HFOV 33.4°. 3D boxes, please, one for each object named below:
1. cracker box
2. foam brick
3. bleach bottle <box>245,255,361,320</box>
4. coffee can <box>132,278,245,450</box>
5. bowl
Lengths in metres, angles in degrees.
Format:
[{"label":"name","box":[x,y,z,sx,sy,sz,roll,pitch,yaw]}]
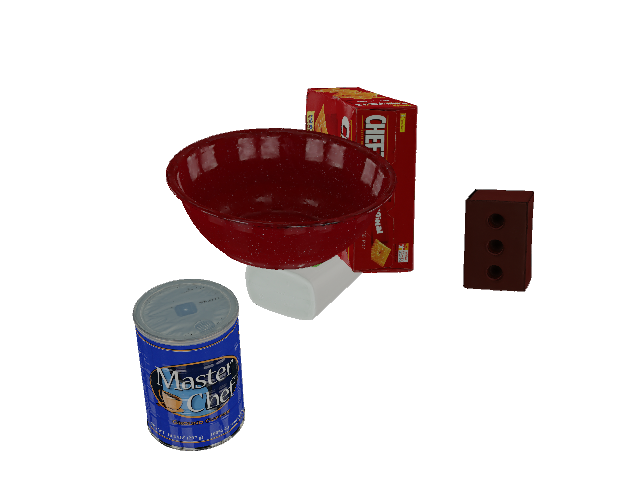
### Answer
[{"label":"cracker box","box":[0.037,-0.071,1.116,0.072,0.164,0.214,-3,13,-12]},{"label":"foam brick","box":[0.149,-0.001,0.892,0.053,0.078,0.051,3,15,16]},{"label":"bleach bottle","box":[0.020,0.005,1.319,0.103,0.068,0.250,17,35,28]},{"label":"coffee can","box":[-0.130,0.124,1.070,0.103,0.140,0.103,-1,32,0]},{"label":"bowl","box":[-0.028,-0.025,0.756,0.162,0.055,0.162,2,28,-1]}]
